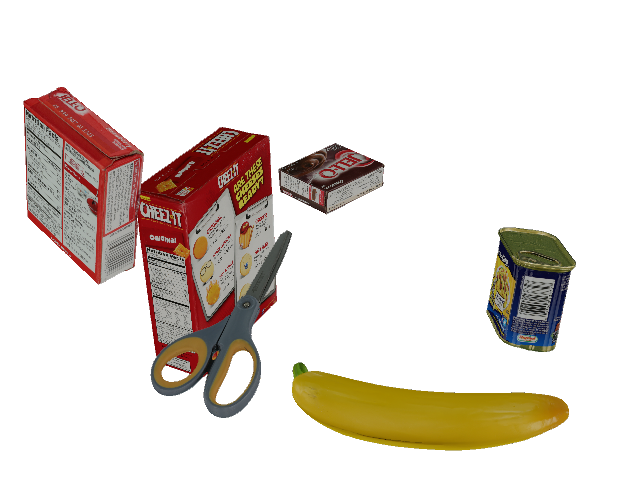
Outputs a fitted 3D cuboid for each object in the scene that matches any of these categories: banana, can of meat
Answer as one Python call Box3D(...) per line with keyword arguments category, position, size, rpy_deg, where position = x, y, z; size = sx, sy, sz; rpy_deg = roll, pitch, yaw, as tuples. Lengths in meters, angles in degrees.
Box3D(category="banana", position=(0.059, 0.108, 0.703), size=(0.198, 0.037, 0.069), rpy_deg=(7, 32, 22))
Box3D(category="can of meat", position=(0.190, 0.044, 0.977), size=(0.057, 0.084, 0.102), rpy_deg=(6, 18, -4))

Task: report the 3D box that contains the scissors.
Box3D(category="scissors", position=(-0.080, 0.062, 0.873), size=(0.096, 0.016, 0.201), rpy_deg=(-2, 42, 7))

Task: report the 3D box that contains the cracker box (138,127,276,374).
Box3D(category="cracker box", position=(-0.117, 0.010, 1.135), size=(0.072, 0.214, 0.164), rpy_deg=(13, 34, 25))

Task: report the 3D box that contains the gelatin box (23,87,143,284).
Box3D(category="gelatin box", position=(-0.136, -0.031, 0.608), size=(0.073, 0.089, 0.030), rpy_deg=(38, 46, 27))

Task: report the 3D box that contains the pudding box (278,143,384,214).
Box3D(category="pudding box", position=(0.015, -0.083, 1.404), size=(0.090, 0.039, 0.113), rpy_deg=(26, 42, 37))
